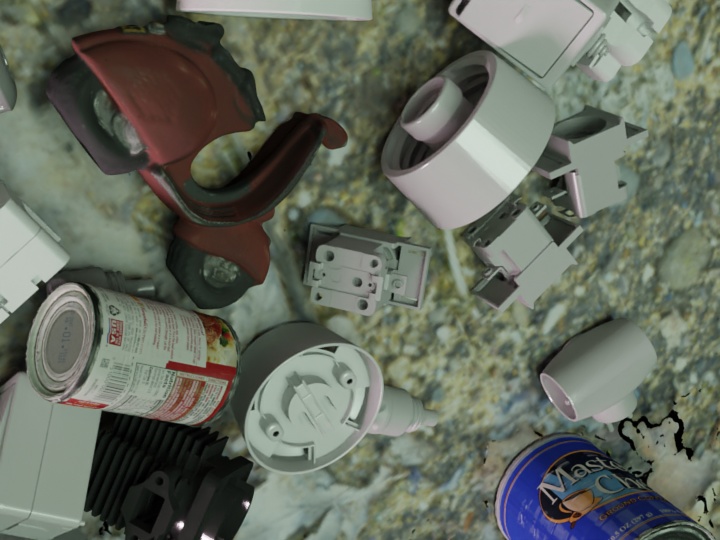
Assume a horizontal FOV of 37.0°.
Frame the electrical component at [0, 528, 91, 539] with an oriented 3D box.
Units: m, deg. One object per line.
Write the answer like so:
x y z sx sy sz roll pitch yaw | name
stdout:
-0.221 0.196 0.614 0.150 0.089 0.061 1 109 -48 | electrical component

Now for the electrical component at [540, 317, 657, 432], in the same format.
0.186 0.088 0.815 0.077 0.044 0.079 -33 118 -11 | electrical component

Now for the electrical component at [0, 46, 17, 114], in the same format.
-0.217 -0.099 0.568 0.062 0.048 0.048 -21 115 -10 | electrical component

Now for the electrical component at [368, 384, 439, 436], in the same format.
0.027 0.100 0.752 0.061 0.035 0.035 14 101 -30 | electrical component

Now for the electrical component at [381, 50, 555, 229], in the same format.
0.059 -0.086 0.664 0.060 0.108 0.108 38 89 -24 | electrical component

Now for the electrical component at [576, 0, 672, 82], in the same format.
0.161 -0.173 0.707 0.057 0.058 0.078 33 92 -32 | electrical component

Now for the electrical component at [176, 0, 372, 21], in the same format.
-0.046 -0.170 0.588 0.108 0.108 0.060 -3 103 -24 | electrical component

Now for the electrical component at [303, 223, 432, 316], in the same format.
0.000 0.000 0.681 0.081 0.064 0.042 12 105 16 | electrical component

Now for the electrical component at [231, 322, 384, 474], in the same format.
-0.035 0.084 0.701 0.099 0.064 0.099 -8 110 -22 | electrical component

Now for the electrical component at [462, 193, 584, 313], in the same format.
0.108 -0.015 0.746 0.081 0.042 0.063 -45 116 -5 | electrical component

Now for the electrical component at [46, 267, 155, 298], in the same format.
-0.153 0.015 0.641 0.061 0.035 0.035 -9 111 -24 | electrical component

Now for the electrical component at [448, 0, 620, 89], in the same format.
0.111 -0.158 0.654 0.096 0.061 0.061 38 126 0 | electrical component

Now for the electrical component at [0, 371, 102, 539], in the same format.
-0.191 0.101 0.624 0.061 0.062 0.096 20 60 -29 | electrical component

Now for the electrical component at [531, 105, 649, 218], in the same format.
0.156 -0.074 0.748 0.081 0.042 0.063 -24 119 -15 | electrical component

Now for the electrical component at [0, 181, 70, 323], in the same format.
-0.217 -0.002 0.597 0.089 0.050 0.055 -43 119 -5 | electrical component
